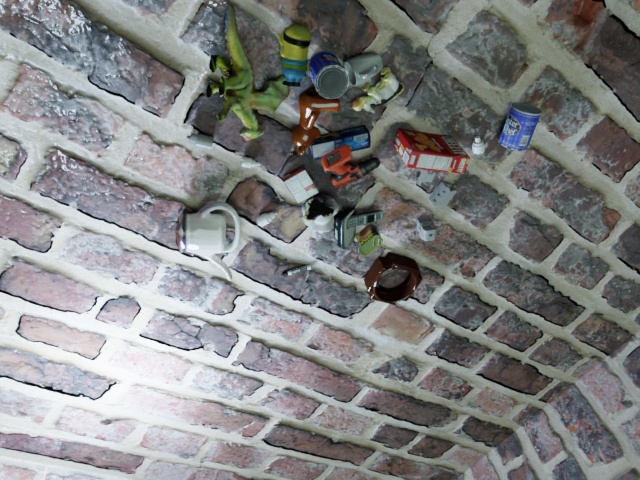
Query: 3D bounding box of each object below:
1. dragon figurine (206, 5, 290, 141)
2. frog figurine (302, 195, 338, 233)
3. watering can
[{"bbox_3d":[-0.204,-0.478,1.555,0.243,0.124,0.401,-4,129,-32],"label":"dragon figurine"},{"bbox_3d":[0.006,-0.094,1.866,0.137,0.124,0.158,-36,161,4],"label":"frog figurine"},{"bbox_3d":[-0.396,0.012,1.825,0.224,0.106,0.340,2,124,-13],"label":"watering can"}]
